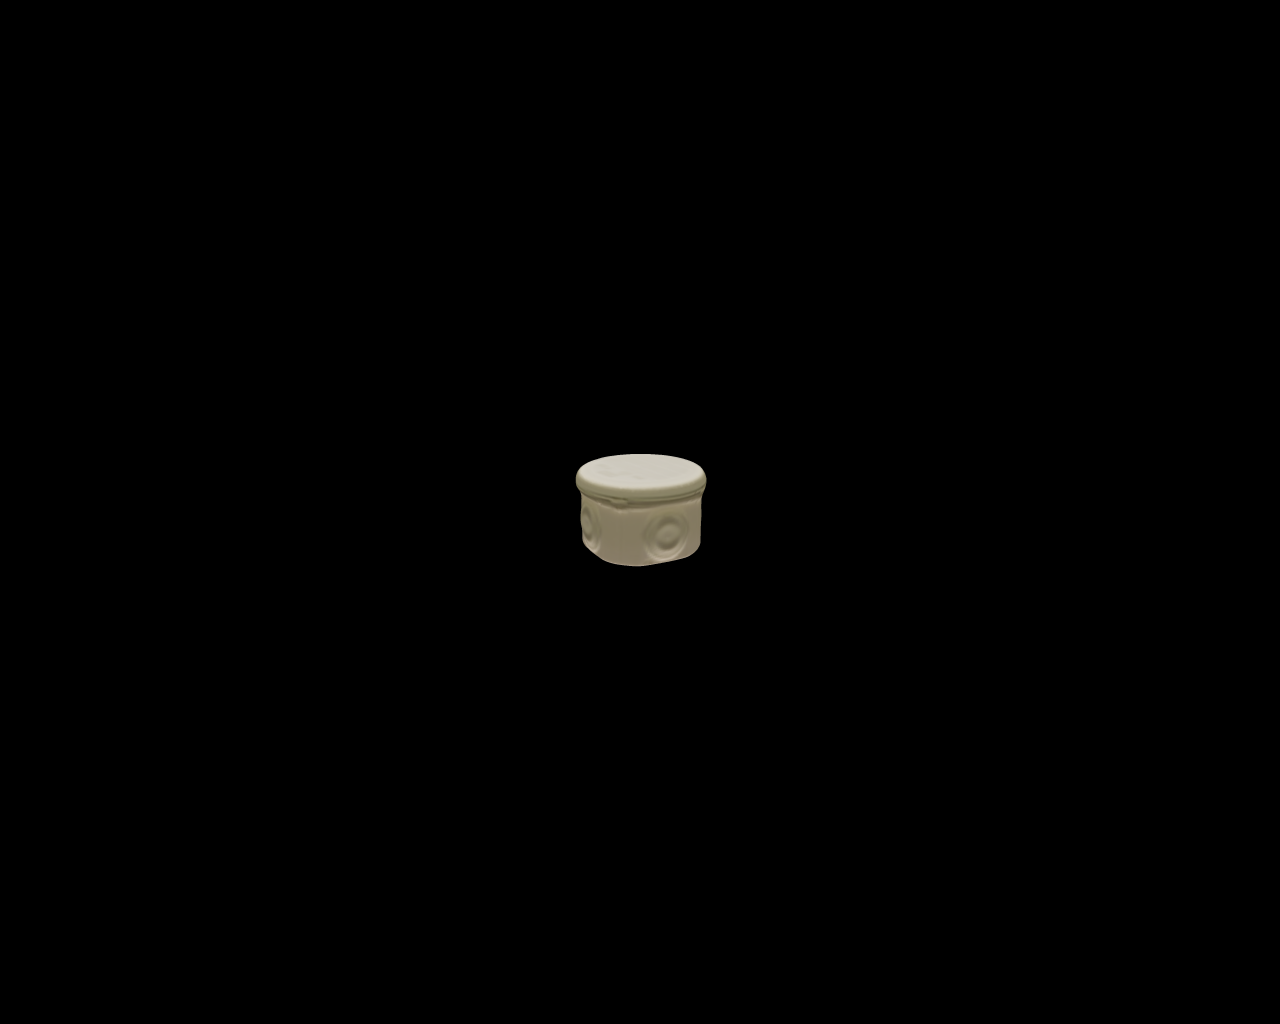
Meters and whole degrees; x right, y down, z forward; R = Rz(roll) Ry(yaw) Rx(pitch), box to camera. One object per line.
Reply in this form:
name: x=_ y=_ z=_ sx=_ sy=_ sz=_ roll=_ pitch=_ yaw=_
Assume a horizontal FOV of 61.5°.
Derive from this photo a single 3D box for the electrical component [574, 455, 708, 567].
electrical component: x=0.001 y=-0.003 z=0.650 sx=0.080 sy=0.051 sz=0.080 roll=0 pitch=18 yaw=0
